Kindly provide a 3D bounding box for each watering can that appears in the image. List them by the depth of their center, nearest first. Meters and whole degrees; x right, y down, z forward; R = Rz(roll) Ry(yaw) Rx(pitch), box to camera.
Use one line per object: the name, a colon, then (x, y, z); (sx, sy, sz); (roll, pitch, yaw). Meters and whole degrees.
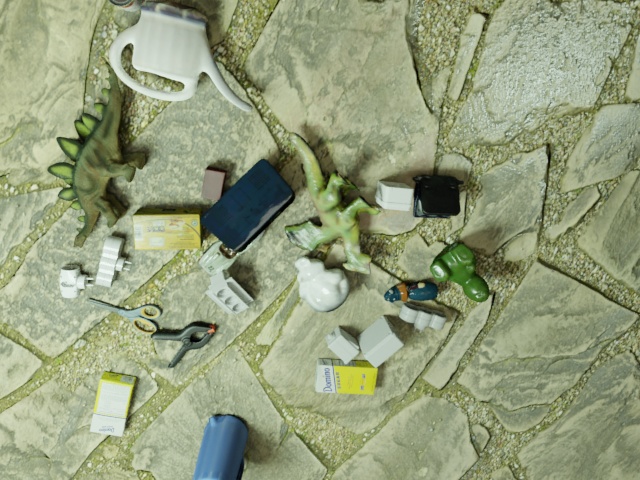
watering can: (-0.314, -0.435, 1.219); (0.347, 0.105, 0.222); (12, 103, -8)

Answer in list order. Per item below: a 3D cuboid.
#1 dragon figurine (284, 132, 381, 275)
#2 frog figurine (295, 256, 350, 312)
dragon figurine: (0.004, -0.069, 1.367); (0.409, 0.124, 0.240); (43, 106, -6)
frog figurine: (0.002, 0.113, 1.400); (0.136, 0.125, 0.157); (-21, 120, 20)
